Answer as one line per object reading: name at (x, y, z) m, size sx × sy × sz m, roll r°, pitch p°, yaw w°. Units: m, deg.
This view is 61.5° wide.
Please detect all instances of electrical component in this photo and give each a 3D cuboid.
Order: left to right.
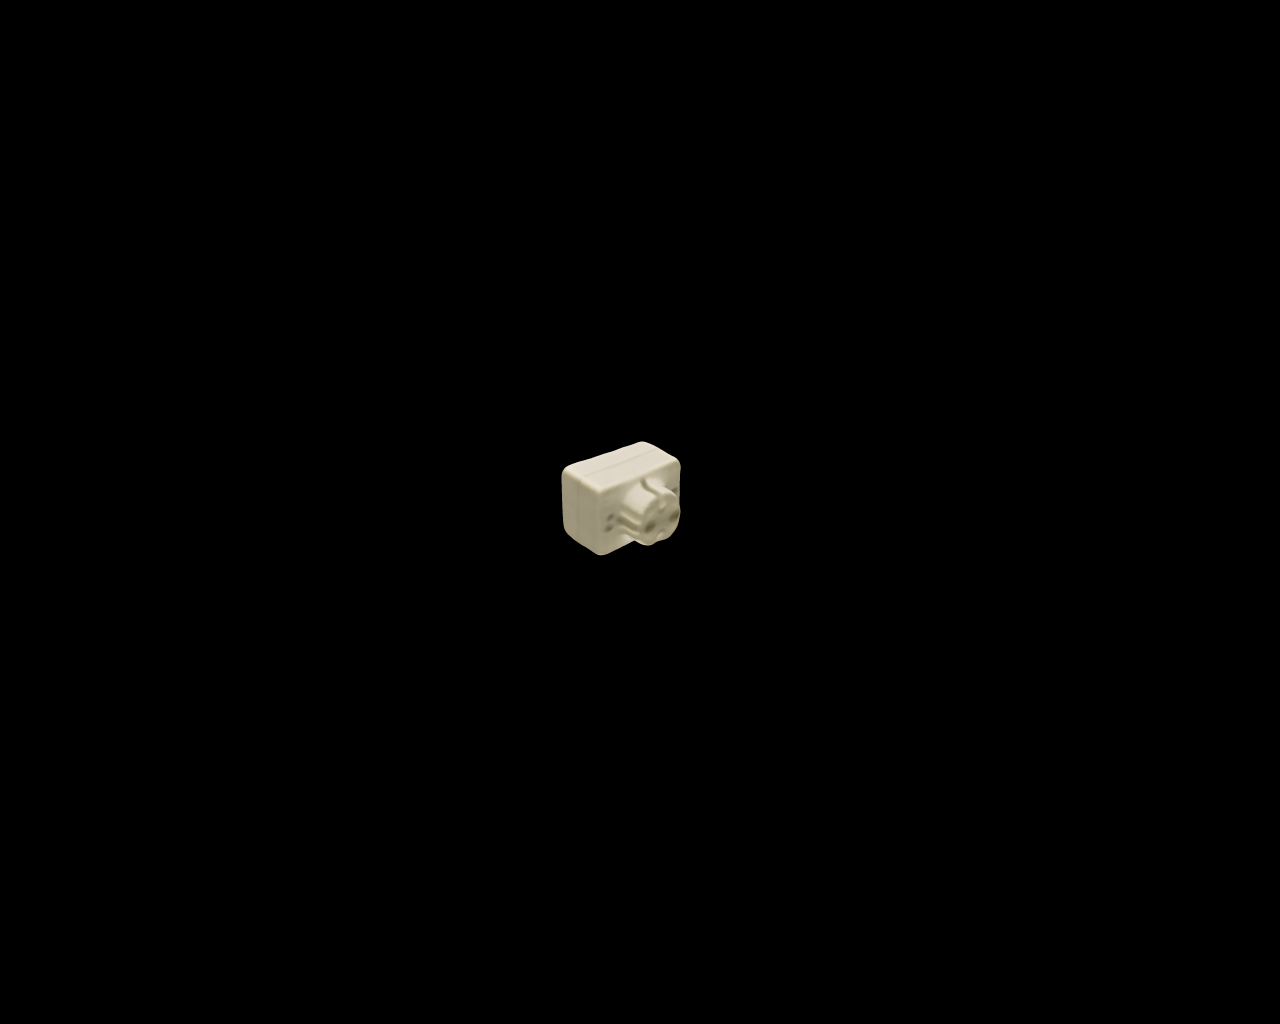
electrical component at (0.001, -0.003, 0.650) m, size 0.066 × 0.047 × 0.077 m, roll -22°, pitch 37°, yaw -33°
